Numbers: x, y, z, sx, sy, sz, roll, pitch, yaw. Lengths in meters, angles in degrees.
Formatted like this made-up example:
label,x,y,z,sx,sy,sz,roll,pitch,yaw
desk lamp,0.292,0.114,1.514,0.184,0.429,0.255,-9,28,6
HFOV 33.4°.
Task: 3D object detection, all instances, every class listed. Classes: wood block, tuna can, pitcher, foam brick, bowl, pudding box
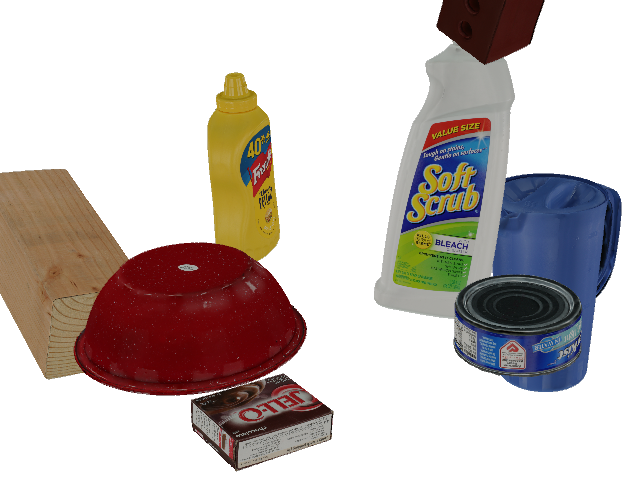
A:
label,x,y,z,sx,sy,sz,roll,pitch,yaw
wood block,-0.249,0.024,1.006,0.090,0.091,0.206,-8,38,-33
tuna can,0.132,0.055,0.718,0.086,0.034,0.086,-3,24,1
pitcher,0.273,0.048,1.257,0.149,0.243,0.144,3,24,15
foam brick,0.123,-0.173,0.747,0.051,0.078,0.053,-30,60,-30
bowl,-0.091,0.043,0.733,0.162,0.055,0.162,-2,22,1
pudding box,-0.057,0.176,1.045,0.113,0.039,0.090,-14,25,-32

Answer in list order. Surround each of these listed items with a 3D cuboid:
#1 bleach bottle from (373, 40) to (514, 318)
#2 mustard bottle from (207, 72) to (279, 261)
label,x,y,z,sx,sy,sz,roll,pitch,yaw
bleach bottle,0.108,-0.062,0.914,0.103,0.251,0.068,9,18,14
mustard bottle,-0.080,-0.077,1.094,0.058,0.192,0.096,7,27,21
